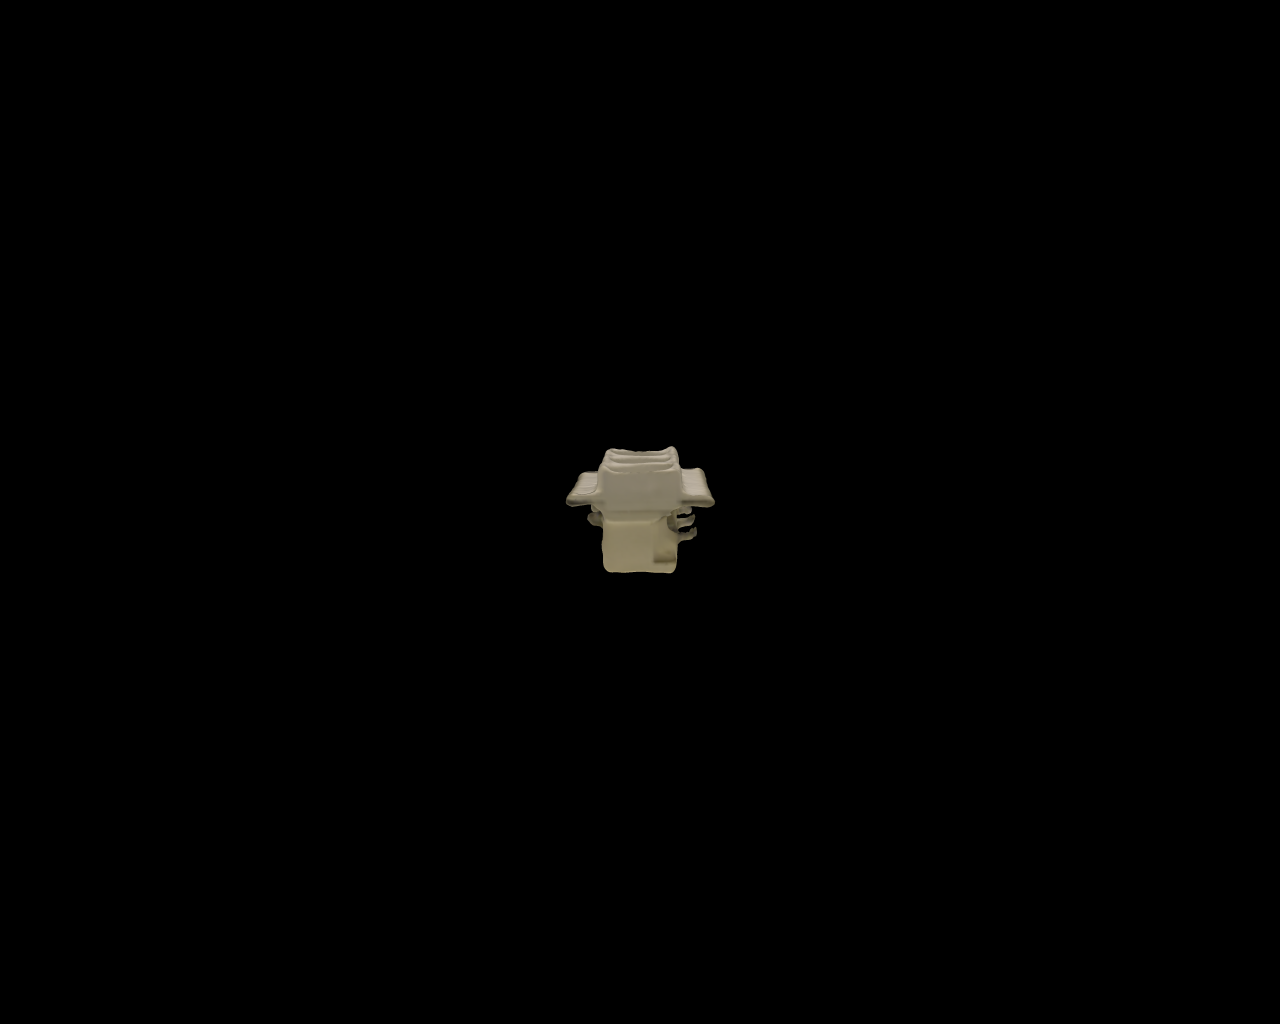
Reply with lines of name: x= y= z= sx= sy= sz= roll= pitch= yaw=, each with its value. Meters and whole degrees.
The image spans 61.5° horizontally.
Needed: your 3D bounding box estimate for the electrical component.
electrical component: x=0.001 y=-0.003 z=0.650 sx=0.079 sy=0.063 sz=0.121 roll=0 pitch=9 yaw=0
